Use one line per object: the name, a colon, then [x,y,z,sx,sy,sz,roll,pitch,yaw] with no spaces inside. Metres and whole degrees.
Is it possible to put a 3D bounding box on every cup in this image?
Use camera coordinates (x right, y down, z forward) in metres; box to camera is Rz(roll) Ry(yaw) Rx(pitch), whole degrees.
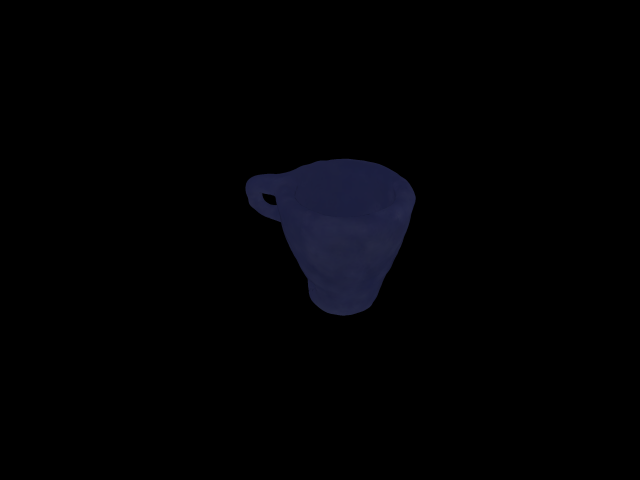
cup: [0.004,0.001,0.400,0.117,0.095,0.092,11,36,16]
